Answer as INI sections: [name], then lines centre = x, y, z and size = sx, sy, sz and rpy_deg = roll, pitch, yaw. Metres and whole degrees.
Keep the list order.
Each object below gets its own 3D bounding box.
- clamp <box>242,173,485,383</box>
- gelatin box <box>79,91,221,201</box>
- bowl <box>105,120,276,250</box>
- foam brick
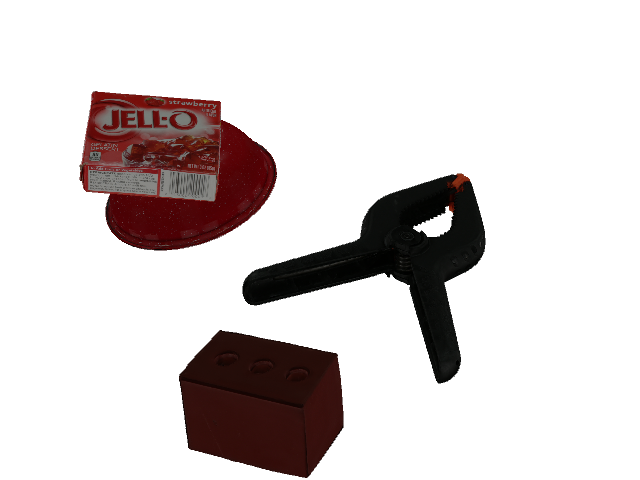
[clamp]
centre = 0.069, 0.017, 0.780
size = 0.165, 0.036, 0.209
rpy_deg = 27, 44, 27
[gelatin box]
centre = -0.112, -0.064, 0.712
size = 0.089, 0.073, 0.030
rpy_deg = 4, -43, -8
[bowl]
centre = -0.123, -0.064, 0.948
size = 0.162, 0.055, 0.162
rpy_deg = -10, 40, 9
[foam brick]
centre = -0.032, 0.091, 0.602
size = 0.078, 0.051, 0.053
rpy_deg = 9, 29, 21
